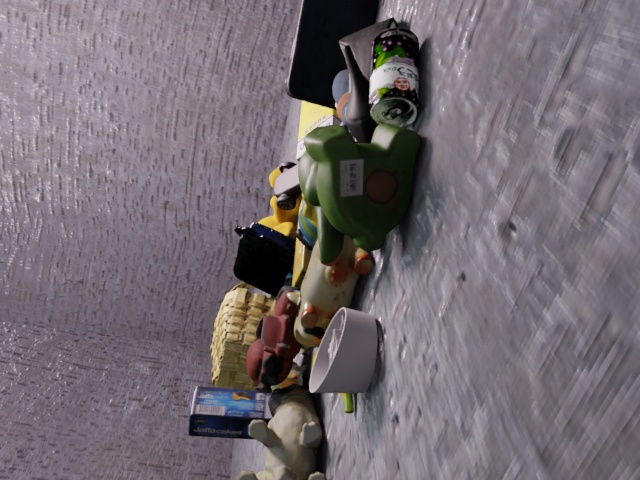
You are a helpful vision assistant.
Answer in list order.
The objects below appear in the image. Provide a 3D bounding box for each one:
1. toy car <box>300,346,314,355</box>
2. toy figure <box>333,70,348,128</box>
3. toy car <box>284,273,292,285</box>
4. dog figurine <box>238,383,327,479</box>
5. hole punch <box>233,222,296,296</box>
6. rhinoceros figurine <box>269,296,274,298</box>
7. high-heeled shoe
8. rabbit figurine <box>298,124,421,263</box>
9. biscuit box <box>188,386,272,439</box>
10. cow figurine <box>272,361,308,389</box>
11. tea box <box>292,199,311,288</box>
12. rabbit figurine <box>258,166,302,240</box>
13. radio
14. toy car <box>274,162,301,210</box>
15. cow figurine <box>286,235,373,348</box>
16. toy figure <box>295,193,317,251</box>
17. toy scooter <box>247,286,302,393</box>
[{"bbox_3d":[-0.021,0.120,0.962,0.202,0.056,0.073,-98,26,-58],"label":"toy car"},{"bbox_3d":[0.053,-0.215,0.832,0.155,0.058,0.064,-99,14,-49],"label":"toy figure"},{"bbox_3d":[-0.064,0.050,1.161,0.162,0.109,0.102,-76,-22,-46],"label":"toy car"},{"bbox_3d":[-0.041,0.318,0.813,0.190,0.121,0.172,38,-116,-84],"label":"dog figurine"},{"bbox_3d":[-0.092,0.027,1.028,0.092,0.142,0.115,-38,-29,-54],"label":"hole punch"},{"bbox_3d":[-0.077,0.103,1.256,0.190,0.073,0.112,-98,18,-61],"label":"rhinoceros figurine"},{"bbox_3d":[0.080,-0.208,0.723,0.145,0.086,0.249,66,-153,-21],"label":"high-heeled shoe"},{"bbox_3d":[0.034,-0.059,0.621,0.170,0.121,0.159,-150,47,-65],"label":"rabbit figurine"},{"bbox_3d":[-0.123,0.302,0.928,0.059,0.203,0.062,-96,16,-53],"label":"biscuit box"},{"bbox_3d":[-0.061,0.275,1.022,0.098,0.068,0.167,-76,5,-47],"label":"cow figurine"},{"bbox_3d":[-0.002,-0.003,0.915,0.098,0.068,0.169,116,159,-62],"label":"tea box"},{"bbox_3d":[-0.063,-0.041,1.105,0.173,0.121,0.162,-44,48,12],"label":"rabbit figurine"},{"bbox_3d":[0.019,-0.348,0.935,0.073,0.131,0.229,-126,46,-75],"label":"radio"},{"bbox_3d":[-0.010,-0.121,0.973,0.202,0.053,0.089,-22,53,40],"label":"toy car"},{"bbox_3d":[0.005,0.069,0.750,0.127,0.085,0.194,-95,20,-61],"label":"cow figurine"},{"bbox_3d":[0.019,-0.043,0.778,0.082,0.089,0.180,-57,-5,-34],"label":"toy figure"},{"bbox_3d":[-0.069,0.171,0.842,0.135,0.075,0.183,-99,27,-68],"label":"toy scooter"}]
